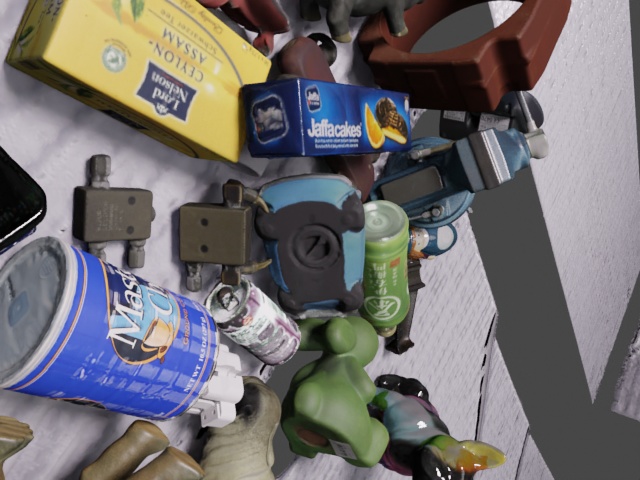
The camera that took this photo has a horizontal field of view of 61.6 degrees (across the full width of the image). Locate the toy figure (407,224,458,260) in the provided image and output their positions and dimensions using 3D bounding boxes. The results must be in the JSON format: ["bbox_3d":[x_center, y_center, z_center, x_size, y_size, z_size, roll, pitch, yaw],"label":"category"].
[{"bbox_3d":[0.142,-0.004,0.770,0.154,0.058,0.064,-5,65,-47],"label":"toy figure"}]

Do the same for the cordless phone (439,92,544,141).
[{"bbox_3d":[0.271,-0.204,0.788,0.184,0.147,0.088,-28,128,-39],"label":"cordless phone"}]

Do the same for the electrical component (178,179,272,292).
[{"bbox_3d":[-0.087,-0.004,0.495,0.045,0.078,0.102,-60,148,-75],"label":"electrical component"}]

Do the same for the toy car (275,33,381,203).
[{"bbox_3d":[0.009,-0.122,0.581,0.201,0.053,0.089,58,43,-41],"label":"toy car"}]

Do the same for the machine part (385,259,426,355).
[{"bbox_3d":[0.122,0.098,0.790,0.084,0.039,0.138,-8,105,-54],"label":"machine part"}]

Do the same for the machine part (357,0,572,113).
[{"bbox_3d":[0.162,-0.244,0.609,0.087,0.201,0.201,46,66,-48],"label":"machine part"}]

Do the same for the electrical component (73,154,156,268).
[{"bbox_3d":[-0.163,-0.021,0.433,0.063,0.021,0.094,-6,104,-49],"label":"electrical component"}]

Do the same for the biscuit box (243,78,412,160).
[{"bbox_3d":[0.017,-0.108,0.494,0.202,0.059,0.062,-16,105,-54],"label":"biscuit box"}]

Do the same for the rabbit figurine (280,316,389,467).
[{"bbox_3d":[0.013,0.156,0.645,0.158,0.121,0.170,58,39,-32],"label":"rabbit figurine"}]

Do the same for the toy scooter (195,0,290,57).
[{"bbox_3d":[-0.051,-0.241,0.460,0.184,0.075,0.135,-66,153,-22],"label":"toy scooter"}]

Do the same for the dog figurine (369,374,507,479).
[{"bbox_3d":[0.152,0.275,0.734,0.191,0.219,0.108,7,98,-49],"label":"dog figurine"}]

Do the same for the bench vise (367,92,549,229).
[{"bbox_3d":[0.176,-0.091,0.701,0.129,0.224,0.240,59,16,4],"label":"bench vise"}]

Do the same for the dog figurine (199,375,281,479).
[{"bbox_3d":[-0.067,0.252,0.547,0.172,0.121,0.190,49,63,-44],"label":"dog figurine"}]

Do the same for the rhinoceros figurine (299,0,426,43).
[{"bbox_3d":[0.063,-0.270,0.545,0.190,0.073,0.112,-26,143,-28],"label":"rhinoceros figurine"}]

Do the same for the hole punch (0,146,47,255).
[{"bbox_3d":[-0.239,-0.020,0.311,0.142,0.092,0.115,-44,100,-29],"label":"hole punch"}]

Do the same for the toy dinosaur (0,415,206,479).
[{"bbox_3d":[-0.238,0.193,0.328,0.471,0.105,0.198,27,77,-34],"label":"toy dinosaur"}]

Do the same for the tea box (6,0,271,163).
[{"bbox_3d":[-0.126,-0.135,0.408,0.169,0.068,0.098,23,82,-51],"label":"tea box"}]

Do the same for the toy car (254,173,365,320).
[{"bbox_3d":[-0.001,-0.002,0.565,0.103,0.109,0.161,-76,158,-64],"label":"toy car"}]
